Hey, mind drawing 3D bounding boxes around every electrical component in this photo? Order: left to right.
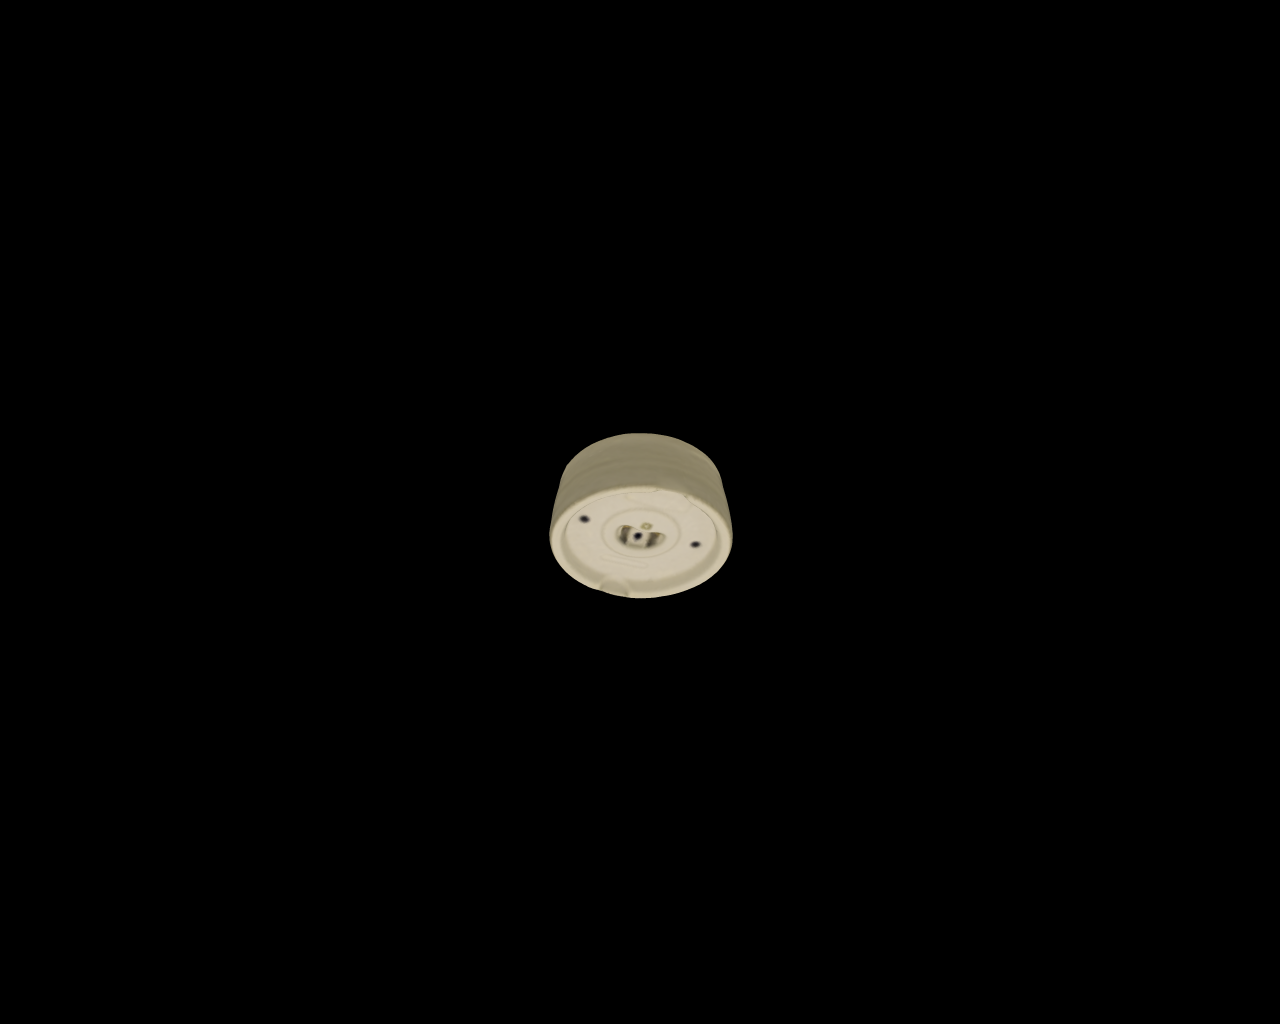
[{"bbox_3d":[0.001,-0.003,0.650,0.108,0.060,0.108,0,-40,0],"label":"electrical component"}]
